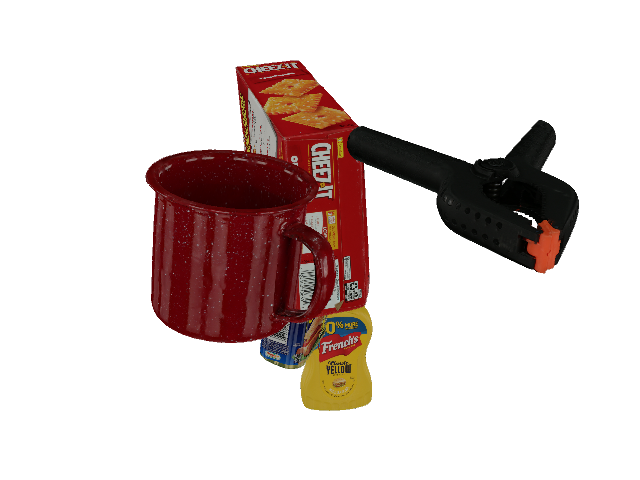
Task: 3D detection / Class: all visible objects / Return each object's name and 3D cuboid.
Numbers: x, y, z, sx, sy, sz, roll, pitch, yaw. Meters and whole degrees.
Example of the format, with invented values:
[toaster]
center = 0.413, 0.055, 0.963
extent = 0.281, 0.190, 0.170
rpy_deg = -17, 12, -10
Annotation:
[clamp]
center = 0.108, -0.039, 0.742
extent = 0.164, 0.036, 0.210
rpy_deg = -1, 27, -5
[mustard bottle]
center = 0.021, 0.131, 1.428
extent = 0.096, 0.192, 0.058
rpy_deg = -2, 18, -6
[mug]
center = -0.041, 0.007, 0.582
extent = 0.117, 0.081, 0.093
rpy_deg = 20, 27, 29
[cracker box]
center = -0.018, -0.053, 0.944
extent = 0.072, 0.164, 0.214
rpy_deg = -9, 25, -11
[can of meat]
center = -0.025, 0.078, 1.157
extent = 0.057, 0.084, 0.102
rpy_deg = 17, 30, 15
